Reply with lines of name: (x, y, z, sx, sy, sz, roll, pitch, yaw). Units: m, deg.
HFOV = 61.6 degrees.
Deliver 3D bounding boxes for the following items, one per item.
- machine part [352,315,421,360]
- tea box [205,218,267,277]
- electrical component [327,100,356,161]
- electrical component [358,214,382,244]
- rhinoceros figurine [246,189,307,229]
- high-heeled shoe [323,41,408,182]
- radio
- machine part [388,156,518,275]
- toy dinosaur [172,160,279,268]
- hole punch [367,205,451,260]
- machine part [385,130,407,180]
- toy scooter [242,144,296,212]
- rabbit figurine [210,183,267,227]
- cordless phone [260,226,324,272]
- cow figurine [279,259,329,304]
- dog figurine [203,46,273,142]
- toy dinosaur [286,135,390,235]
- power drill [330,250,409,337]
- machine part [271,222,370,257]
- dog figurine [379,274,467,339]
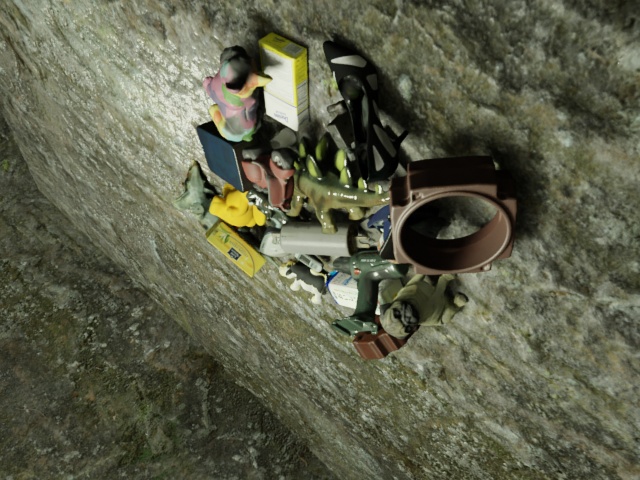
machine part: (0.161, 0.217, 1.301, 0.056, 0.179, 0.179, 55, 150, -8)
tea box: (-0.239, 0.020, 1.521, 0.169, 0.068, 0.098, 43, 176, -18)
electrical component: (0.048, -0.208, 1.005, 0.045, 0.078, 0.102, 4, 140, 51)
electrical component: (0.123, -0.024, 1.200, 0.063, 0.021, 0.094, 48, 150, -3)
rhinoceros figurine: (-0.105, -0.064, 1.352, 0.190, 0.073, 0.112, 41, 177, -7)
high-heeled shoe: (0.054, -0.217, 0.924, 0.248, 0.145, 0.086, 47, 151, -4)
radio: (-0.215, -0.208, 1.305, 0.230, 0.073, 0.130, 35, 144, 51)
machine part: (0.219, -0.034, 0.896, 0.202, 0.087, 0.200, -2, 134, 11)
toy dinosaur: (-0.302, -0.048, 1.650, 0.404, 0.131, 0.192, 51, 163, -16)
hole punch: (0.164, -0.030, 1.039, 0.092, 0.142, 0.115, -108, 33, -43)
machine part: (0.140, -0.142, 1.015, 0.139, 0.039, 0.084, 52, 146, -6)
toy scooter: (-0.103, -0.131, 1.141, 0.184, 0.075, 0.135, 20, 125, 54)
rabbit figurine: (-0.196, -0.108, 1.433, 0.162, 0.122, 0.173, 43, 132, 3)
cordless phone: (-0.070, 0.033, 1.471, 0.184, 0.089, 0.146, 39, 150, 6)
cow figurine: (-0.048, 0.100, 1.534, 0.167, 0.068, 0.098, 31, 142, 21)
dog figurine: (-0.158, -0.286, 1.078, 0.219, 0.108, 0.191, -148, 41, -65)
toy dinosaur: (0.015, -0.115, 1.143, 0.472, 0.105, 0.198, 18, 140, 43)
power drill: (0.093, 0.116, 1.236, 0.232, 0.207, 0.086, -14, 133, 45)
machine part: (-0.003, -0.004, 1.241, 0.243, 0.079, 0.079, 4, 133, 24)
dog figurine: (0.208, 0.160, 1.141, 0.121, 0.190, 0.172, 4, 132, 51)
